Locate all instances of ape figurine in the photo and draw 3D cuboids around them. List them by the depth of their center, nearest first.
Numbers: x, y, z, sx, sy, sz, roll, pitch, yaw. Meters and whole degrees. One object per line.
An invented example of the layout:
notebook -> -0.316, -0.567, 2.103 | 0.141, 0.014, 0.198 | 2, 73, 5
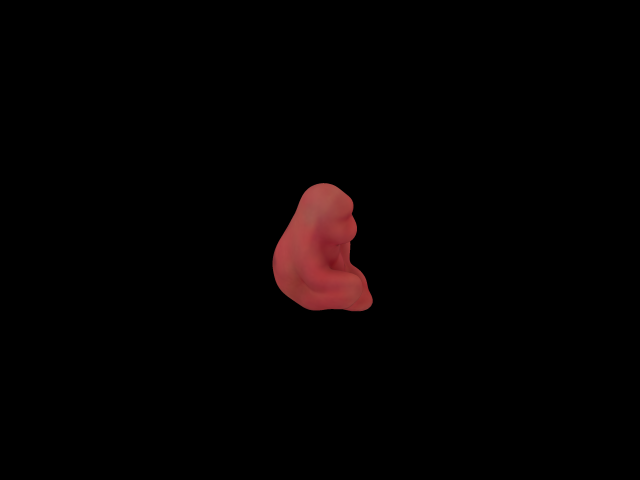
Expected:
ape figurine -> 0.004, 0.001, 0.400 | 0.076, 0.092, 0.078 | 9, 46, 9
